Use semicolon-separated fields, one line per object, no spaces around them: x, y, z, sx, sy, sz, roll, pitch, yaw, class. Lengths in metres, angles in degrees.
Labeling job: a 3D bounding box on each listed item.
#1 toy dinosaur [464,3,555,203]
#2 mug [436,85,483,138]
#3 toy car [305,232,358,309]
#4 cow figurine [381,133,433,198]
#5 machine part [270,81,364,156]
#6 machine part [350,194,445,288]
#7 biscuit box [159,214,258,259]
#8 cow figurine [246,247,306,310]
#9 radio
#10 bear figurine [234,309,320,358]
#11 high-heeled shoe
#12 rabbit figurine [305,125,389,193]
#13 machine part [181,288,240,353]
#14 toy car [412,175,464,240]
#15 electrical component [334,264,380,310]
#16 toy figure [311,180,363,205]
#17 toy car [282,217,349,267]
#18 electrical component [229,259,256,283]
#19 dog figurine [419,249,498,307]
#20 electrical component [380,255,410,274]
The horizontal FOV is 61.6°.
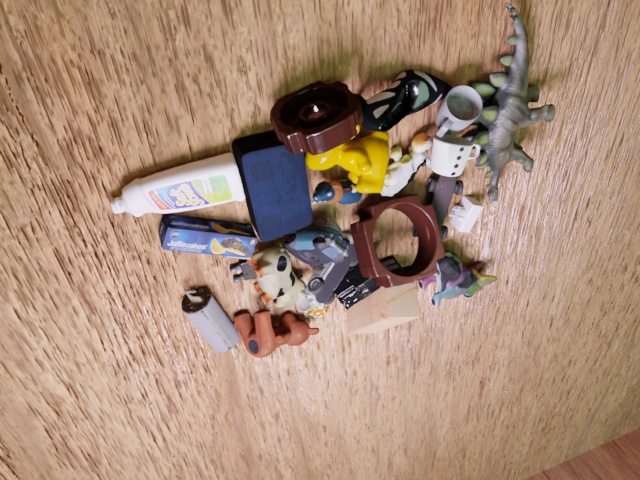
0.423;-0.290;1.223;0.199;0.105;0.470;-8;124;-15;toy dinosaur
0.290;-0.264;1.166;0.081;0.107;0.109;31;79;1;mug
0.031;0.075;1.307;0.201;0.056;0.073;-56;136;-15;toy car
0.198;-0.165;1.234;0.167;0.068;0.098;-38;137;10;cow figurine
-0.005;-0.232;1.021;0.179;0.179;0.056;-26;135;-5;machine part
0.184;0.002;1.279;0.201;0.087;0.201;-15;91;-23;machine part
-0.240;-0.007;1.155;0.202;0.063;0.059;6;121;-30;biscuit box
-0.092;0.093;1.276;0.127;0.086;0.194;-25;137;-14;cow figurine
-0.094;-0.115;1.134;0.131;0.073;0.229;-19;133;-12;radio
-0.104;0.224;1.382;0.196;0.120;0.132;-17;92;-46;bear figurine
0.186;-0.276;1.089;0.249;0.145;0.086;-13;130;-14;high-heeled shoe
0.055;-0.182;1.128;0.173;0.122;0.162;5;124;-6;rabbit figurine
-0.262;0.196;1.294;0.079;0.079;0.242;-28;133;-3;machine part
0.296;-0.082;1.356;0.089;0.053;0.201;6;124;-5;toy car
0.088;0.091;1.352;0.134;0.115;0.058;-37;137;5;electrical component
0.034;-0.104;1.186;0.154;0.058;0.064;-3;137;-52;toy figure
-0.003;-0.004;1.238;0.109;0.162;0.103;36;61;-33;toy car
-0.166;0.067;1.275;0.094;0.021;0.063;-21;132;-11;electrical component
0.395;0.091;1.508;0.219;0.109;0.191;-13;127;-22;dog figurine
0.194;0.082;1.422;0.119;0.075;0.047;-14;131;-10;electrical component
